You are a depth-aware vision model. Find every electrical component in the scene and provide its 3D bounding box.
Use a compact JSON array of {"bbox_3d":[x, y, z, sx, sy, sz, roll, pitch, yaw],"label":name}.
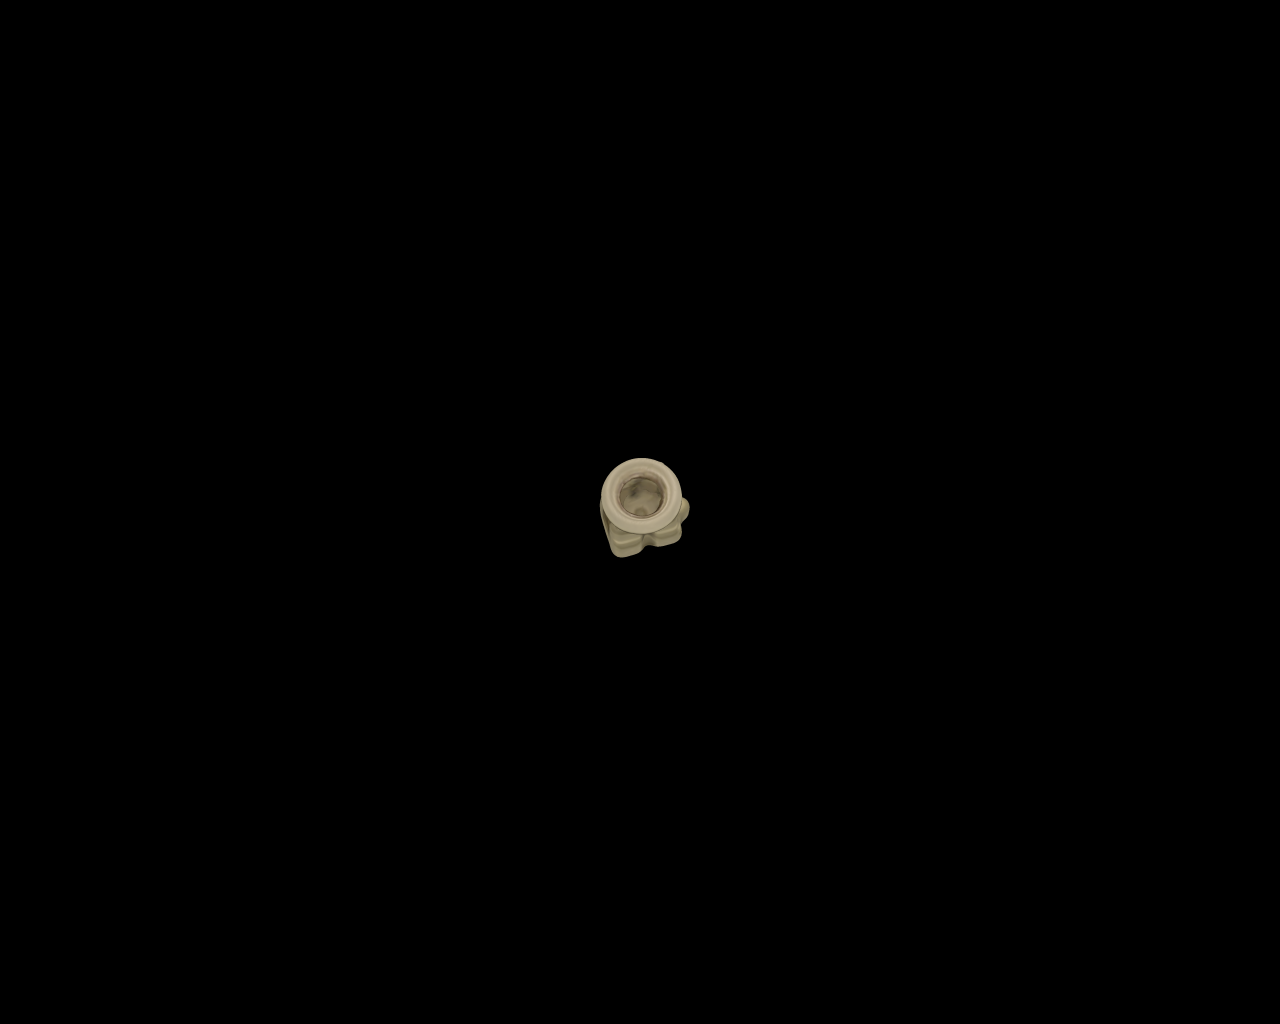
[{"bbox_3d":[0.001,-0.003,0.650,0.066,0.048,0.055,-17,-22,-7],"label":"electrical component"}]
